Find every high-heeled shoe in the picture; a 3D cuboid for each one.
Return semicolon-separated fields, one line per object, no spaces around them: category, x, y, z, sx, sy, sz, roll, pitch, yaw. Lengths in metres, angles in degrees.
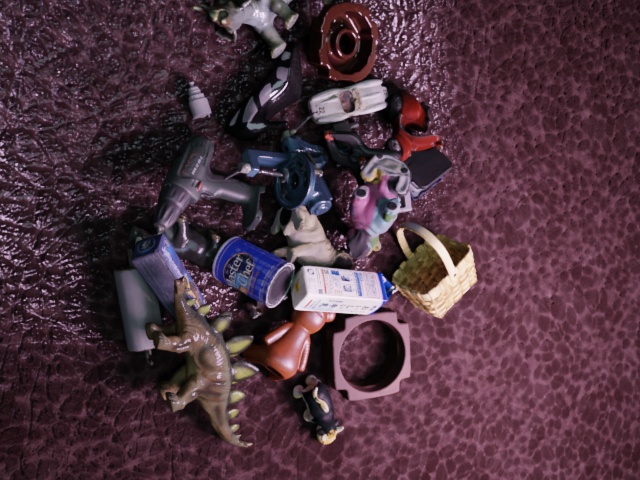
high-heeled shoe;-0.123;-0.327;1.182;0.145;0.086;0.249;1;66;17

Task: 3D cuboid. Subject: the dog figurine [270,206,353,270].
dog figurine;-0.005;-0.002;1.221;0.190;0.121;0.172;11;92;-35

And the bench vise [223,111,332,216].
bench vise;-0.073;-0.155;1.121;0.240;0.129;0.223;3;65;-43

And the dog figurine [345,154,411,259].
dog figurine;0.119;-0.061;1.200;0.109;0.219;0.191;22;59;6

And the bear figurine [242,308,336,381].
bear figurine;-0.065;0.208;1.205;0.120;0.132;0.196;40;62;-19

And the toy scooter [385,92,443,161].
toy scooter;0.223;-0.263;1.262;0.135;0.075;0.184;6;69;-1

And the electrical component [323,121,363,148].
electrical component;0.053;-0.243;1.257;0.094;0.021;0.063;-19;100;-19

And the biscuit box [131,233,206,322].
biscuit box;-0.299;0.084;1.078;0.063;0.059;0.202;-17;127;6

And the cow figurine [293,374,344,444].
cow figurine;0.007;0.401;1.236;0.068;0.098;0.167;-28;102;-23

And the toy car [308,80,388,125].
toy car;0.069;-0.319;1.240;0.202;0.056;0.073;-19;99;-18

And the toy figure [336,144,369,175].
toy figure;0.100;-0.169;1.261;0.154;0.058;0.064;30;76;-14

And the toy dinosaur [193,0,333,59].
toy dinosaur;-0.093;-0.535;1.140;0.192;0.131;0.405;39;67;-1

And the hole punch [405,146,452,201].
hole punch;0.242;-0.171;1.307;0.142;0.092;0.116;-37;74;-12

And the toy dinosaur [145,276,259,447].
toy dinosaur;-0.228;0.271;1.097;0.198;0.105;0.470;-17;120;-25

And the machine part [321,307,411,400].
machine part;0.108;0.264;1.272;0.201;0.087;0.200;-5;95;-22

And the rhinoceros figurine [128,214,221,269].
rhinoceros figurine;-0.300;0.003;1.119;0.190;0.073;0.112;20;97;-22

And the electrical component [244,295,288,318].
electrical component;-0.117;0.130;1.194;0.102;0.078;0.045;-29;78;-22

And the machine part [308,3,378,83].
machine part;0.051;-0.438;1.196;0.179;0.056;0.179;-16;118;-33

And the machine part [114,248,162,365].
machine part;-0.367;0.135;1.094;0.079;0.079;0.243;-11;97;-19

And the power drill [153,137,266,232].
power drill;-0.223;-0.087;1.106;0.207;0.086;0.232;19;59;-22
